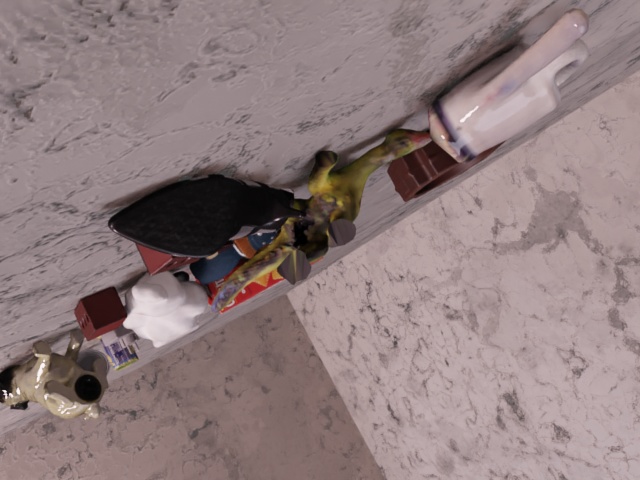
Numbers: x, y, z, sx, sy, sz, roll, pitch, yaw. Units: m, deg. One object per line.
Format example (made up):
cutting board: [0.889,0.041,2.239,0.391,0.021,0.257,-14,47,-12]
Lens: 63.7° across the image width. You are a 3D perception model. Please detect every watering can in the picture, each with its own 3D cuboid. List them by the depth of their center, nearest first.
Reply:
watering can: [0.240,-0.193,0.671,0.222,0.104,0.349,-32,174,23]

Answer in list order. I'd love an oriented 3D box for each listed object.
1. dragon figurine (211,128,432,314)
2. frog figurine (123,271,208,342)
dragon figurine: [0.002,-0.041,0.813,0.405,0.122,0.246,-38,179,25]
frog figurine: [-0.248,0.106,0.834,0.138,0.123,0.158,-5,176,-21]
